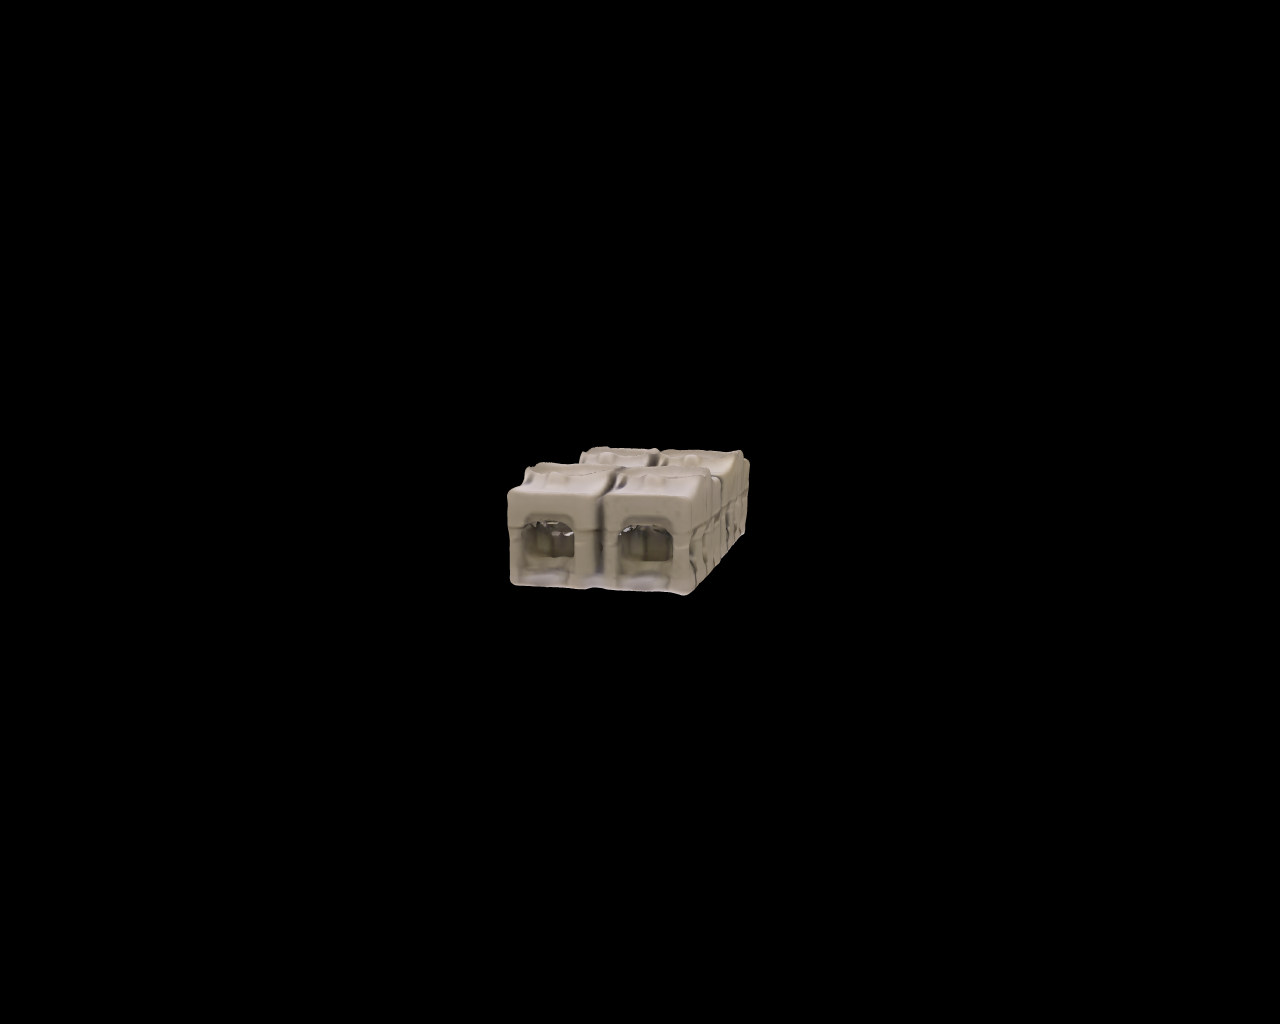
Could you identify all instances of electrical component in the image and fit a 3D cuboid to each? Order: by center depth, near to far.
[{"bbox_3d":[0.001,-0.003,0.650,0.105,0.060,0.186,3,10,15],"label":"electrical component"}]
